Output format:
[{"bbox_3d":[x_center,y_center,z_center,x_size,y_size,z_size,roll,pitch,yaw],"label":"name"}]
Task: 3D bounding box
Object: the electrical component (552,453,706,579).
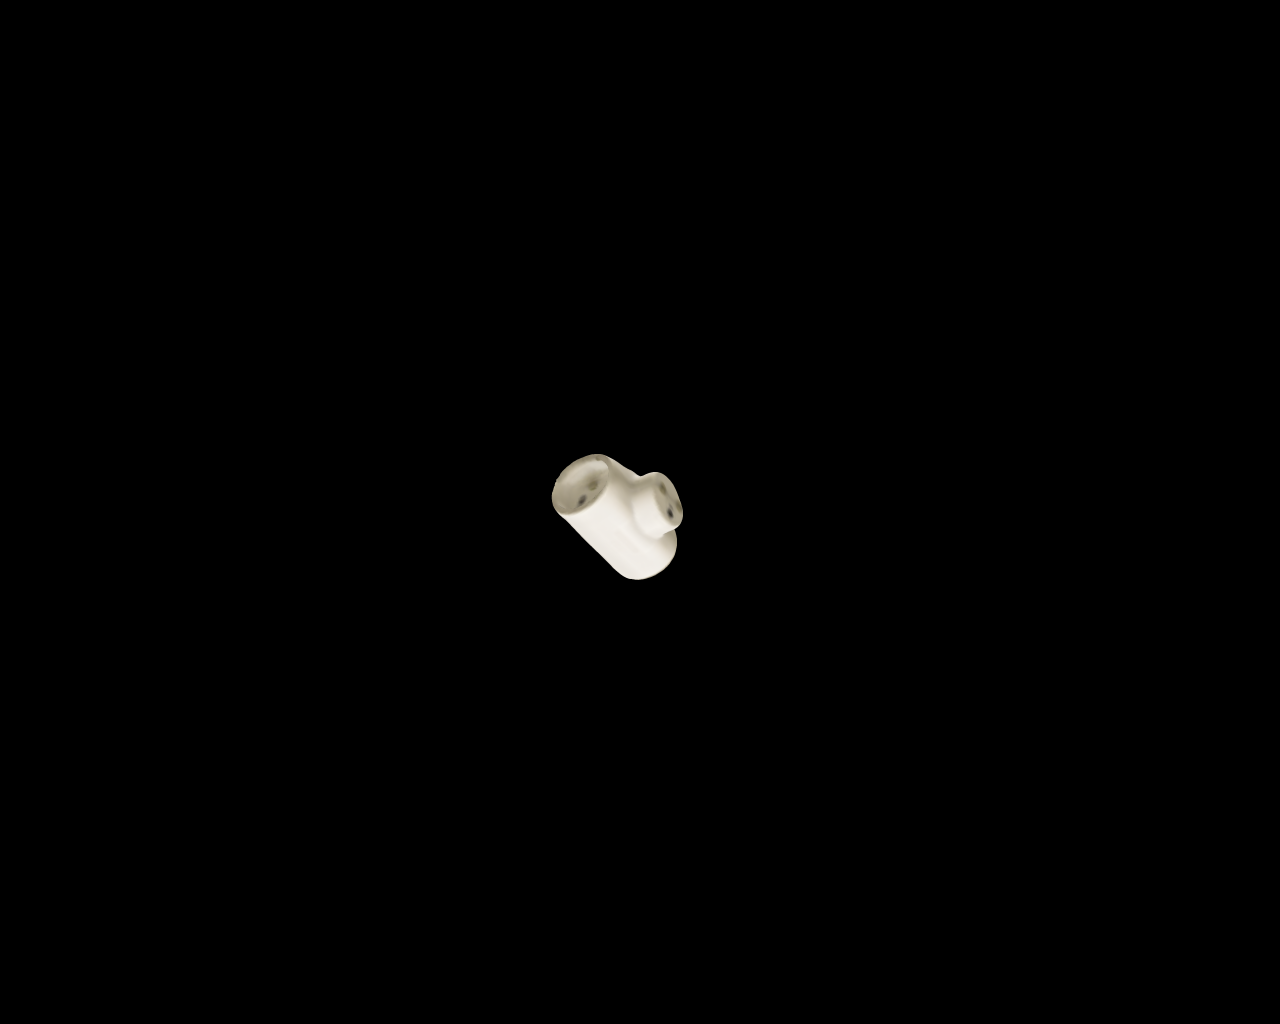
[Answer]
[{"bbox_3d":[0.001,-0.003,0.650,0.079,0.043,0.077,-22,-45,24],"label":"electrical component"}]
